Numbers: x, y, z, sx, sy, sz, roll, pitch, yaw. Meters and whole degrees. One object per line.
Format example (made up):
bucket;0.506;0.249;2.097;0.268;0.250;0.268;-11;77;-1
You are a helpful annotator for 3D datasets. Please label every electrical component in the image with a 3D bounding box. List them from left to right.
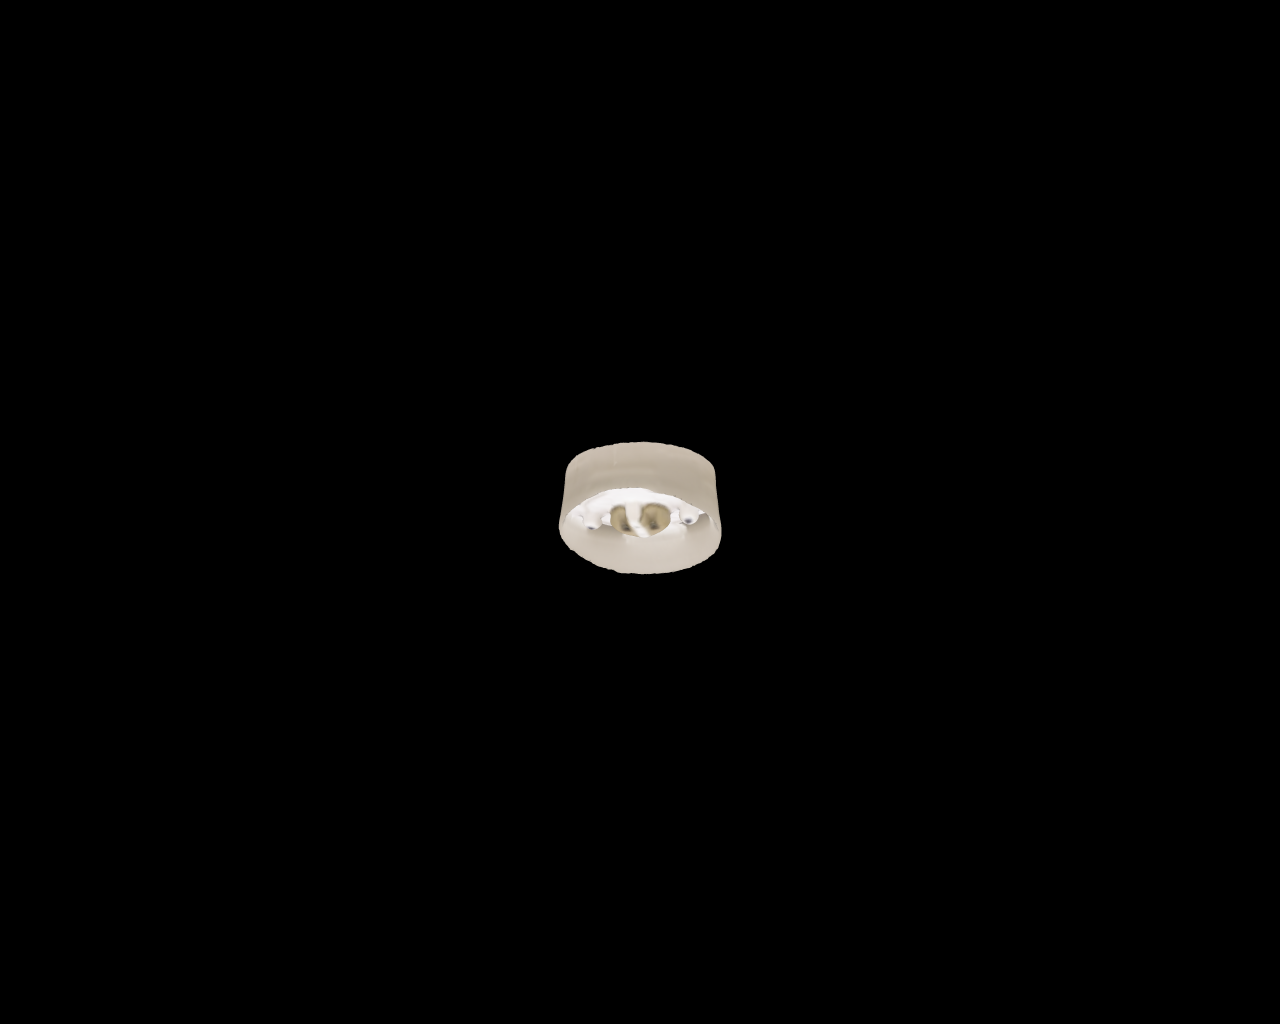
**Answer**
electrical component;0.001;-0.003;0.650;0.099;0.064;0.099;0;-19;0
